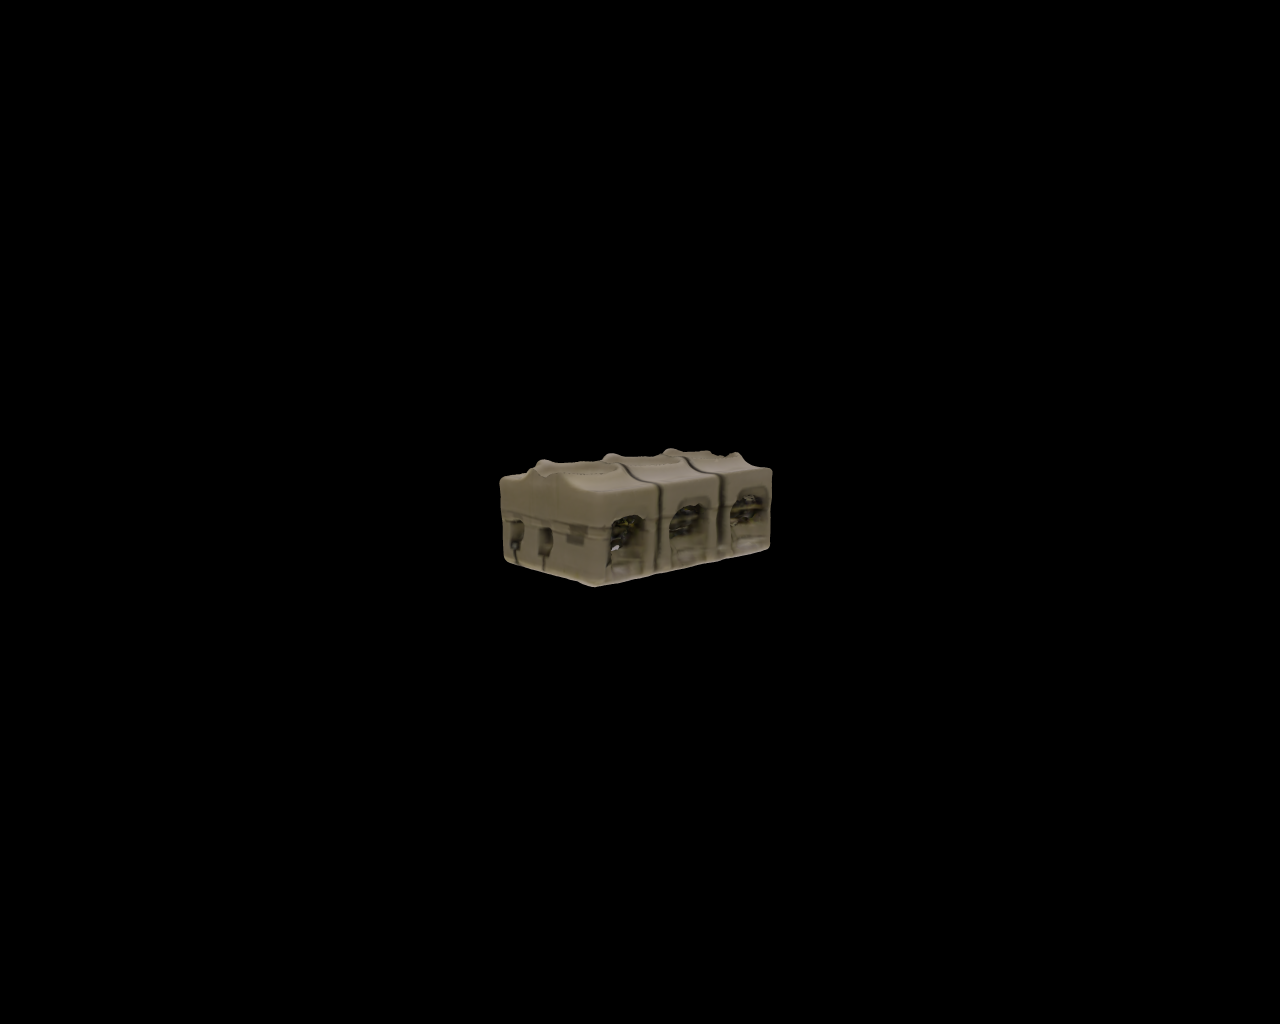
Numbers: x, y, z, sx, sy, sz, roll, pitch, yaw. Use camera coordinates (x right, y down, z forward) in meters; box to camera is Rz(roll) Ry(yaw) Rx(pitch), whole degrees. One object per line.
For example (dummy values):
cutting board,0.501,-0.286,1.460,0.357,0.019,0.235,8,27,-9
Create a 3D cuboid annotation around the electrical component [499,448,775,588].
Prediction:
electrical component,0.001,-0.003,0.650,0.150,0.061,0.089,-8,12,-43
